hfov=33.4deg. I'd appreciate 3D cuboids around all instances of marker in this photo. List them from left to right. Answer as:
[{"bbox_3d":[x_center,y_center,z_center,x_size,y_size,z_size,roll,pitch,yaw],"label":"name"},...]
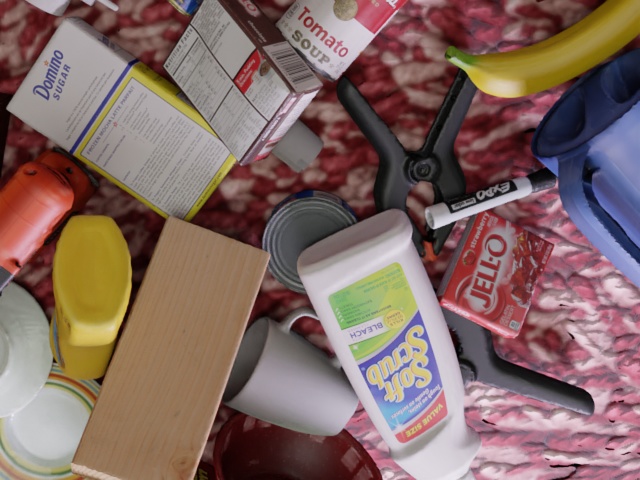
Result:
[{"bbox_3d":[0.145,-0.036,0.888,0.121,0.020,0.020,-18,106,-15],"label":"marker"}]

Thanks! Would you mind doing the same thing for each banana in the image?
[{"bbox_3d":[0.200,-0.160,0.843,0.198,0.037,0.069,-24,144,6],"label":"banana"}]

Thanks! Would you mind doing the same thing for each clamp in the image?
[{"bbox_3d":[0.071,-0.067,0.887,0.120,0.039,0.171,1,103,-4],"label":"clamp"},{"bbox_3d":[0.132,0.114,0.939,0.164,0.036,0.210,-28,102,9],"label":"clamp"}]

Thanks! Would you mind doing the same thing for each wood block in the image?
[{"bbox_3d":[-0.119,0.099,0.857,0.090,0.090,0.206,20,70,-6],"label":"wood block"}]

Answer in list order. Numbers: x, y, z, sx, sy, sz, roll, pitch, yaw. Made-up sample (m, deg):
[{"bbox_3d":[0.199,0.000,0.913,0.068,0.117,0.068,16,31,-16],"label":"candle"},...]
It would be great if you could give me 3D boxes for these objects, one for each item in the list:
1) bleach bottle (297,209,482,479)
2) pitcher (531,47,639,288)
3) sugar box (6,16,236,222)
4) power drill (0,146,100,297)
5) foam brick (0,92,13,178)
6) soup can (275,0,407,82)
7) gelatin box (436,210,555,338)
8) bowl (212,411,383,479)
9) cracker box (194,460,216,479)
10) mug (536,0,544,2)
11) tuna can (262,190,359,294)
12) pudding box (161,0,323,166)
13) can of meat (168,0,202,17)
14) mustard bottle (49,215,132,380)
[{"bbox_3d":[0.076,0.106,0.889,0.102,0.068,0.251,-25,106,8],"label":"bleach bottle"},{"bbox_3d":[0.288,-0.026,0.848,0.149,0.145,0.242,-43,104,8],"label":"pitcher"},{"bbox_3d":[-0.157,-0.096,0.879,0.176,0.048,0.093,37,103,-6],"label":"sugar box"},{"bbox_3d":[-0.248,0.004,0.833,0.057,0.187,0.184,43,100,-12],"label":"power drill"},{"bbox_3d":[-0.290,-0.084,0.878,0.051,0.053,0.078,13,105,-3],"label":"foam brick"},{"bbox_3d":[0.020,-0.184,0.841,0.068,0.068,0.102,40,103,-10],"label":"soup can"},{"bbox_3d":[0.147,0.028,0.902,0.073,0.030,0.089,26,79,-6],"label":"gelatin box"},{"bbox_3d":[-0.024,0.218,0.916,0.162,0.162,0.055,23,123,-6],"label":"bowl"},{"bbox_3d":[-0.069,0.283,0.922,0.213,0.164,0.072,31,101,-8],"label":"cracker box"},{"bbox_3d":[0.187,-0.235,0.822,0.117,0.093,0.081,-15,102,39],"label":"mug"},{"bbox_3d":[-0.006,0.001,0.910,0.086,0.034,0.086,0,106,0],"label":"tuna can"},{"bbox_3d":[-0.063,-0.129,0.836,0.113,0.039,0.090,53,131,13],"label":"pudding box"},{"bbox_3d":[-0.105,-0.238,0.833,0.084,0.057,0.102,-40,101,12],"label":"can of meat"},{"bbox_3d":[-0.190,0.061,0.867,0.058,0.192,0.096,-1,66,-16],"label":"mustard bottle"}]
